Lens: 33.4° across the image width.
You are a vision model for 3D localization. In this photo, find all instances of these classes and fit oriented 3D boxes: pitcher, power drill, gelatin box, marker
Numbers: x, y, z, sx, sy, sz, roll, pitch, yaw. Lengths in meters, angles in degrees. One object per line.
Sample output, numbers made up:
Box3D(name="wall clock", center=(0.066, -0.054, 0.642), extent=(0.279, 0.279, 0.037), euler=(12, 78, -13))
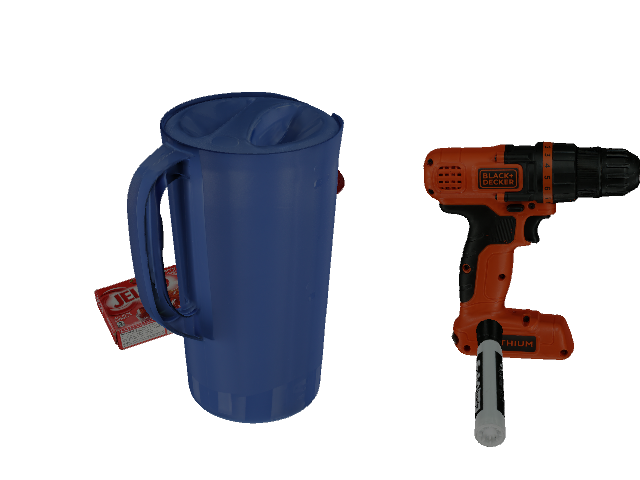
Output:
Box3D(name="pitcher", center=(-0.060, 0.018, 0.817), extent=(0.149, 0.243, 0.145), euler=(1, 26, 0))
Box3D(name="power drill", center=(0.183, 0.007, 0.928), extent=(0.184, 0.188, 0.057), euler=(1, 13, 15))
Box3D(name="gelatin box", center=(-0.173, 0.066, 1.070), extent=(0.089, 0.030, 0.073), euler=(-17, 38, -19))
Box3D(name="marker", center=(0.112, 0.090, 0.703), extent=(0.020, 0.020, 0.121), euler=(0, 29, 9))

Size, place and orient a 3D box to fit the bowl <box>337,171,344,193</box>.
Box3D(name="bowl", center=(-0.054, -0.054, 1.288), extent=(0.162, 0.055, 0.162), euler=(4, 26, -2))
